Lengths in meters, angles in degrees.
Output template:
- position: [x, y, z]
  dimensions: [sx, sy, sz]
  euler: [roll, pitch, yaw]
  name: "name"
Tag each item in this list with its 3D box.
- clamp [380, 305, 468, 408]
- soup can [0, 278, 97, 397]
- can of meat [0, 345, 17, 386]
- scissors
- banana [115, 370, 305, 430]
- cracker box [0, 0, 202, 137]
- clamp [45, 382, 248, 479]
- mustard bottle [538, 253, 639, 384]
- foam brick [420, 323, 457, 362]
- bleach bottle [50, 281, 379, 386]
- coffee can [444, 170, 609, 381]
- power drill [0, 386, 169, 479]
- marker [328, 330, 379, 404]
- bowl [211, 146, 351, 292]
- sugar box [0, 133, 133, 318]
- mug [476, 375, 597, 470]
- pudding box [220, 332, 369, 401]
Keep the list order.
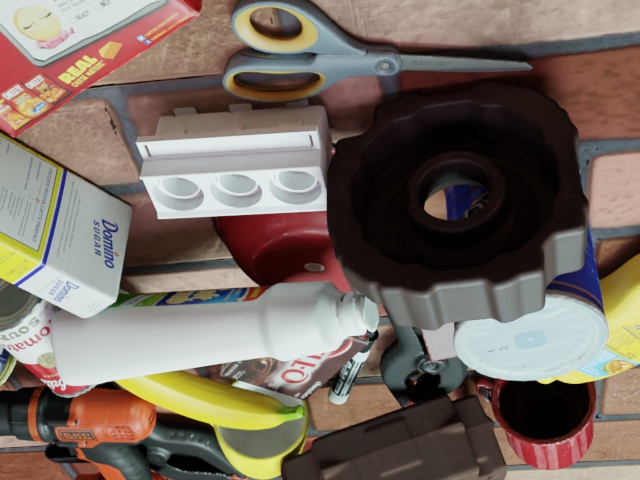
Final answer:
- position: [0.089, 0.093, 0.939]
  dimensions: [0.120, 0.039, 0.172]
  euler: [18, 133, -9]
  name: "clamp"
- position: [-0.222, 0.073, 0.869]
  dimensions: [0.069, 0.068, 0.102]
  euler: [-15, 137, 20]
  name: "soup can"
- position: [-0.330, 0.102, 0.953]
  dimensions: [0.083, 0.057, 0.102]
  euler: [32, 134, -29]
  name: "can of meat"
- position: [0.031, -0.128, 0.680]
  dimensions: [0.202, 0.016, 0.096]
  euler: [-8, 141, 11]
  name: "scissors"
- position: [-0.113, 0.133, 0.957]
  dimensions: [0.197, 0.037, 0.070]
  euler: [17, 139, -7]
  name: "banana"
- position: [-0.193, -0.172, 0.590]
  dimensions: [0.164, 0.072, 0.213]
  euler: [-26, 133, 29]
  name: "cracker box"
- position: [-0.176, 0.214, 1.103]
  dimensions: [0.209, 0.036, 0.165]
  euler: [24, 137, -21]
  name: "clamp"
- position: [0.239, 0.073, 0.890]
  dimensions: [0.096, 0.058, 0.192]
  euler: [28, 134, -31]
  name: "mustard bottle"
- position: [0.100, 0.048, 0.846]
  dimensions: [0.051, 0.053, 0.078]
  euler: [-17, 116, 5]
  name: "foam brick"
- position: [-0.074, 0.064, 0.800]
  dimensions: [0.251, 0.068, 0.102]
  euler: [-8, -176, 25]
  name: "bleach bottle"
- position: [0.142, 0.013, 0.753]
  dimensions: [0.103, 0.140, 0.103]
  euler: [1, 142, 1]
  name: "coffee can"
- position: [-0.234, 0.209, 1.036]
  dimensions: [0.184, 0.057, 0.187]
  euler: [0, 138, 11]
  name: "power drill"
- position: [0.030, 0.115, 0.983]
  dimensions: [0.020, 0.020, 0.121]
  euler: [9, 141, -9]
  name: "marker"
- position: [-0.005, 0.001, 0.813]
  dimensions: [0.162, 0.055, 0.162]
  euler: [1, 142, 1]
  name: "bowl"
- position: [-0.221, -0.021, 0.764]
  dimensions: [0.048, 0.093, 0.176]
  euler: [-29, 132, 34]
  name: "sugar box"
- position: [0.198, 0.157, 0.984]
  dimensions: [0.117, 0.093, 0.081]
  euler: [18, 155, 27]
  name: "mug"
- position: [-0.024, 0.092, 0.941]
  dimensions: [0.090, 0.039, 0.114]
  euler: [21, 138, -22]
  name: "pudding box"
